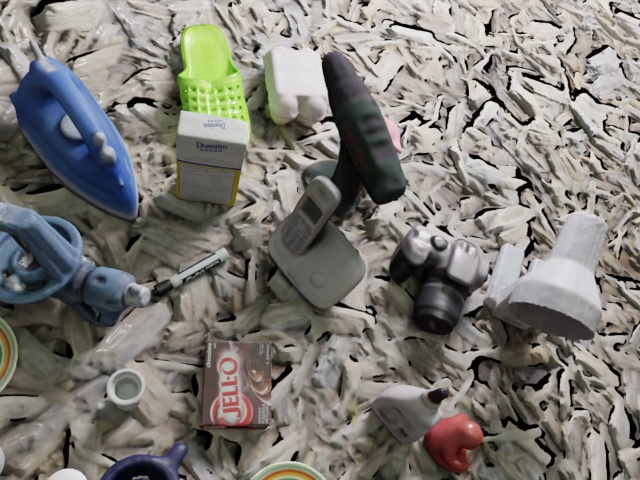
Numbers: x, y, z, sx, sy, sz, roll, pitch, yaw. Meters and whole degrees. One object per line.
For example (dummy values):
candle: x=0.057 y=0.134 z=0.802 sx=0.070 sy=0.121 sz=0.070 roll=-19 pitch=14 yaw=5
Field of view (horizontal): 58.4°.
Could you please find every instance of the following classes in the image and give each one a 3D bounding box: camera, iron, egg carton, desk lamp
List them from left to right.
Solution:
iron: x=-0.336 y=-0.155 z=0.812 sx=0.119 sy=0.141 sz=0.258 roll=-35 pitch=78 yaw=-27
egg carton: x=-0.043 y=-0.268 z=0.994 sx=0.107 sy=0.069 sz=0.150 roll=-2 pitch=65 yaw=-17
camera: x=0.179 y=0.063 z=0.875 sx=0.143 sy=0.100 sz=0.137 roll=26 pitch=60 yaw=-2
desk lamp: x=0.337 y=0.062 z=0.856 sx=0.118 sy=0.213 sz=0.203 roll=27 pitch=60 yaw=-1

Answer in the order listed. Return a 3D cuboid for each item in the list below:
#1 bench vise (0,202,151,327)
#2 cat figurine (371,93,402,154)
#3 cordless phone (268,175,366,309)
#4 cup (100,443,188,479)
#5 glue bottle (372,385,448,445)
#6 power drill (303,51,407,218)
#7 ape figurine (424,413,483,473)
bench vise: x=-0.309 y=0.017 z=0.689 sx=0.208 sy=0.219 sz=0.121 roll=4 pitch=63 yaw=-14
cat figurine: x=0.093 y=-0.185 z=0.964 sx=0.067 sy=0.117 sz=0.127 roll=-3 pitch=65 yaw=-17
cordless phone: x=0.007 y=0.003 z=0.807 sx=0.094 sy=0.185 sz=0.147 roll=-38 pitch=79 yaw=-28
cup: x=-0.198 y=0.287 z=0.658 sx=0.091 sy=0.095 sz=0.118 roll=38 pitch=60 yaw=5
glue bottle: x=0.125 y=0.217 z=0.741 sx=0.037 sy=0.173 sz=0.078 roll=-33 pitch=77 yaw=-27
power drill: x=0.041 y=-0.137 z=0.873 sx=0.076 sy=0.208 sz=0.229 roll=-22 pitch=72 yaw=-24
ape figurine: x=0.189 y=0.270 z=0.779 sx=0.076 sy=0.092 sz=0.078 roll=32 pitch=60 yaw=2
